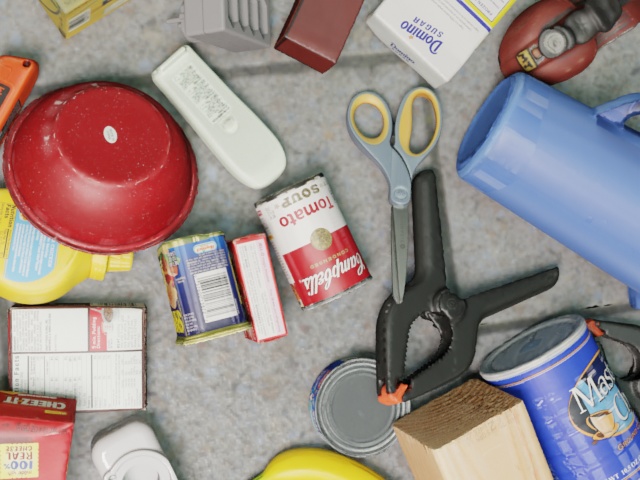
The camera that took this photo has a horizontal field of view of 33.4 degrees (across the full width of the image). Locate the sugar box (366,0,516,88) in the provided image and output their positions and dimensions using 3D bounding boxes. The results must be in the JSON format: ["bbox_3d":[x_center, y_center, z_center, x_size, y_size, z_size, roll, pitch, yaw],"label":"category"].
[{"bbox_3d":[0.131,-0.234,0.971,0.093,0.048,0.176,42,83,-7],"label":"sugar box"}]

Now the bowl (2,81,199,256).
[{"bbox_3d":[-0.171,-0.071,0.861,0.162,0.055,0.162,9,62,-17],"label":"bowl"}]

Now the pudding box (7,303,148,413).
[{"bbox_3d":[-0.200,0.098,0.885,0.113,0.039,0.090,0,90,-10],"label":"pudding box"}]

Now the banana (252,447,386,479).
[{"bbox_3d":[0.032,0.231,0.935,0.197,0.037,0.070,28,103,-8],"label":"banana"}]

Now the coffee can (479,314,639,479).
[{"bbox_3d":[0.219,0.151,0.943,0.102,0.103,0.140,-31,95,-12],"label":"coffee can"}]

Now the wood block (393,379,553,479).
[{"bbox_3d":[0.151,0.236,0.913,0.090,0.091,0.206,-26,103,-15],"label":"wood block"}]

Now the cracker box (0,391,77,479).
[{"bbox_3d":[-0.285,0.224,0.826,0.164,0.072,0.214,9,97,-12],"label":"cracker box"}]

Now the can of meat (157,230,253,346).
[{"bbox_3d":[-0.098,0.040,0.879,0.057,0.102,0.084,-14,88,-14],"label":"can of meat"}]

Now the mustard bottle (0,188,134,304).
[{"bbox_3d":[-0.248,0.002,0.867,0.191,0.058,0.096,9,65,-12],"label":"mustard bottle"}]

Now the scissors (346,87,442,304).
[{"bbox_3d":[0.053,-0.050,0.938,0.096,0.016,0.201,18,71,0],"label":"scissors"}]

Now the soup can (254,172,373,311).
[{"bbox_3d":[-0.006,0.001,0.918,0.068,0.068,0.102,-25,92,-13],"label":"soup can"}]

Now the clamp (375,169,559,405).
[{"bbox_3d":[0.103,0.049,0.941,0.164,0.036,0.209,42,66,-5],"label":"clamp"}]

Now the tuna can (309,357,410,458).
[{"bbox_3d":[0.034,0.146,0.937,0.086,0.034,0.086,1,88,-13],"label":"tuna can"}]

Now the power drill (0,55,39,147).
[{"bbox_3d":[-0.328,-0.152,0.860,0.187,0.057,0.184,26,84,-8],"label":"power drill"}]

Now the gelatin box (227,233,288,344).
[{"bbox_3d":[-0.056,0.040,0.902,0.030,0.073,0.089,-14,91,-12],"label":"gelatin box"}]

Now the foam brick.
[{"bbox_3d":[0.001,-0.195,0.936,0.051,0.053,0.078,25,84,-10],"label":"foam brick"}]

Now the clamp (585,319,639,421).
[{"bbox_3d":[0.312,0.131,0.997,0.120,0.039,0.171,-37,95,-13],"label":"clamp"}]

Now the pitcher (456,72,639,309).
[{"bbox_3d":[0.253,-0.054,0.944,0.242,0.145,0.149,29,76,-7],"label":"pitcher"}]
